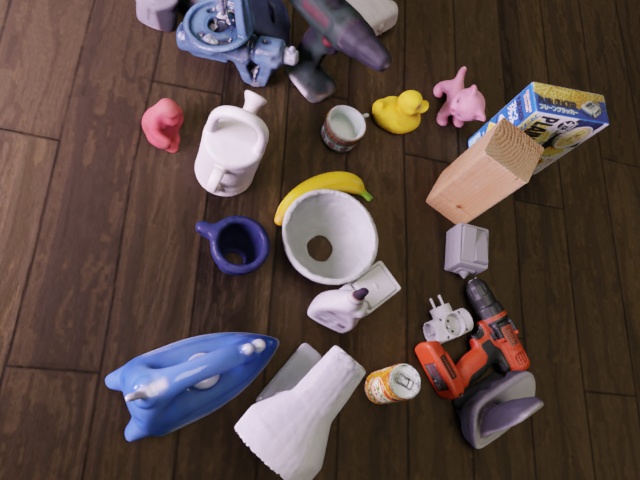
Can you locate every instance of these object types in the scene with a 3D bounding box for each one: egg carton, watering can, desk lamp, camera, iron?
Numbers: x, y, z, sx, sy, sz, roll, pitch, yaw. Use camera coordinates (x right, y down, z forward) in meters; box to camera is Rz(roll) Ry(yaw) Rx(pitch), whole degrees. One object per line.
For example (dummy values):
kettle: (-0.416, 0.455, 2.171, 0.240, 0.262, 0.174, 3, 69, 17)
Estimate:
egg carton: (0.085, -0.454, 1.155, 0.150, 0.069, 0.107, -39, 87, -26)
watering can: (-0.136, -0.158, 0.902, 0.101, 0.193, 0.173, 4, 70, -17)
desk lamp: (-0.025, 0.228, 0.790, 0.118, 0.213, 0.203, 41, 63, -1)
camera: (-0.240, -0.446, 1.022, 0.137, 0.100, 0.143, 24, 65, -10)
iron: (-0.158, 0.180, 0.802, 0.259, 0.141, 0.118, -21, 79, -24)

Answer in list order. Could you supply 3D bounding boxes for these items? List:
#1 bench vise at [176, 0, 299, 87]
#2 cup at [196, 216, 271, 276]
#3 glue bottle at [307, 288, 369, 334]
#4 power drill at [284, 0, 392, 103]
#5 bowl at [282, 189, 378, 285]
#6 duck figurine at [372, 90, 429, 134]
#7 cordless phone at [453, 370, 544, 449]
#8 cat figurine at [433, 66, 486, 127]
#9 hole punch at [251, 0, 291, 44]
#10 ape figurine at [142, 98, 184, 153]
bench vise: (-0.130, -0.371, 0.967, 0.208, 0.219, 0.121, 2, 70, -18)
cup: (-0.143, 0.014, 0.893, 0.118, 0.094, 0.092, 25, 65, -9)
glue bottle: (0.039, 0.101, 0.881, 0.078, 0.173, 0.037, 30, 64, -7)
power drill: (0.015, -0.340, 1.013, 0.076, 0.208, 0.229, -37, 86, -26)
bowl: (0.009, 0.003, 0.961, 0.168, 0.074, 0.167, 6, 69, -17)
duck figurine: (0.158, -0.256, 1.100, 0.105, 0.086, 0.077, 6, 69, -17)
cordless phone: (0.312, 0.263, 0.911, 0.148, 0.184, 0.094, -28, 82, -25)
cat figurine: (0.284, -0.281, 1.135, 0.067, 0.117, 0.128, 3, 70, -18)
hole punch: (-0.102, -0.411, 1.063, 0.101, 0.091, 0.108, -4, 72, -20)
ape figurine: (-0.251, -0.196, 0.933, 0.076, 0.092, 0.078, 40, 64, -2)
